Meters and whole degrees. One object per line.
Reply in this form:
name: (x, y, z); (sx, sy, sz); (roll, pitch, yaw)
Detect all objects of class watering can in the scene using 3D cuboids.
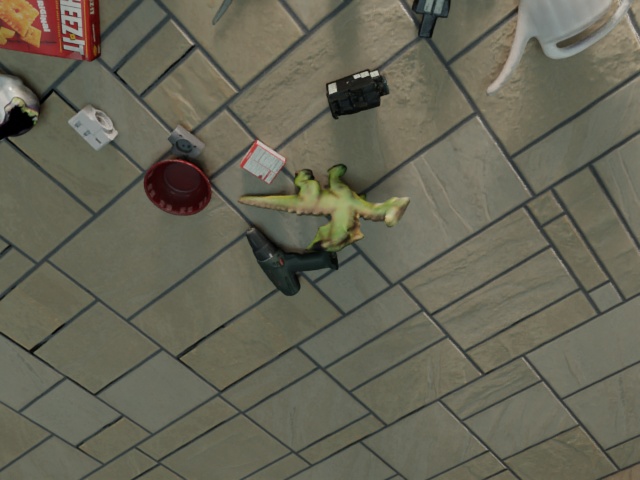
watering can: (0.464, -0.463, 1.056); (0.345, 0.106, 0.221); (-31, 115, 16)

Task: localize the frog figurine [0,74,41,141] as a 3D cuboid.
frog figurine: (-0.708, -0.310, 1.143); (0.161, 0.124, 0.135); (45, 126, 15)

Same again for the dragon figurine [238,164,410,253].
dragon figurine: (0.004, -0.061, 1.208); (0.410, 0.248, 0.119); (-10, 126, 3)
